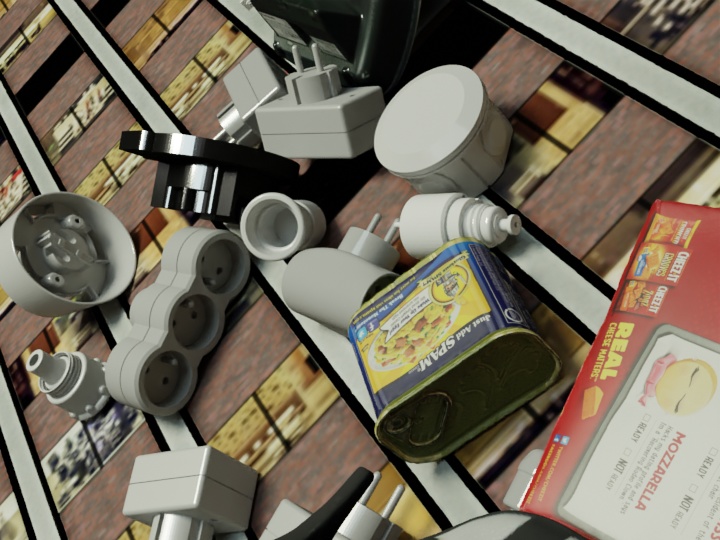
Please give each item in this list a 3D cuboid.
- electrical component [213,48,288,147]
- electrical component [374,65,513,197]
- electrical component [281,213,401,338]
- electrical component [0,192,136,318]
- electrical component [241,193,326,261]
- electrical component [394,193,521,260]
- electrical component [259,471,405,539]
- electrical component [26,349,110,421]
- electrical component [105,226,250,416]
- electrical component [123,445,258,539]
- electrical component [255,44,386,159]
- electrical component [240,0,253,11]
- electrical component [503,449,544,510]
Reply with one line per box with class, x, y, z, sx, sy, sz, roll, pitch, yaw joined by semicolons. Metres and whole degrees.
electrical component;-0.084;-0.118;0.830;0.077;0.047;0.065;-40;42;12
electrical component;0.053;-0.085;0.682;0.080;0.051;0.080;-23;48;28
electrical component;0.000;0.000;0.673;0.077;0.044;0.079;17;73;47
electrical component;-0.237;-0.012;0.855;0.064;0.099;0.099;-24;48;36
electrical component;-0.048;-0.029;0.720;0.044;0.065;0.044;1;94;16
electrical component;0.060;-0.026;0.642;0.078;0.040;0.040;0;62;41
electrical component;-0.002;0.143;0.568;0.083;0.047;0.075;20;75;47
electrical component;-0.216;0.079;0.793;0.048;0.062;0.048;-23;48;28
electrical component;-0.138;0.032;0.765;0.074;0.052;0.138;8;68;45
electrical component;-0.107;0.153;0.654;0.066;0.047;0.076;-14;53;35
electrical component;-0.030;-0.120;0.752;0.083;0.075;0.047;5;27;40
electrical component;-0.079;-0.255;0.927;0.066;0.048;0.055;-41;50;11
electrical component;0.084;0.119;0.520;0.035;0.035;0.061;19;78;47
